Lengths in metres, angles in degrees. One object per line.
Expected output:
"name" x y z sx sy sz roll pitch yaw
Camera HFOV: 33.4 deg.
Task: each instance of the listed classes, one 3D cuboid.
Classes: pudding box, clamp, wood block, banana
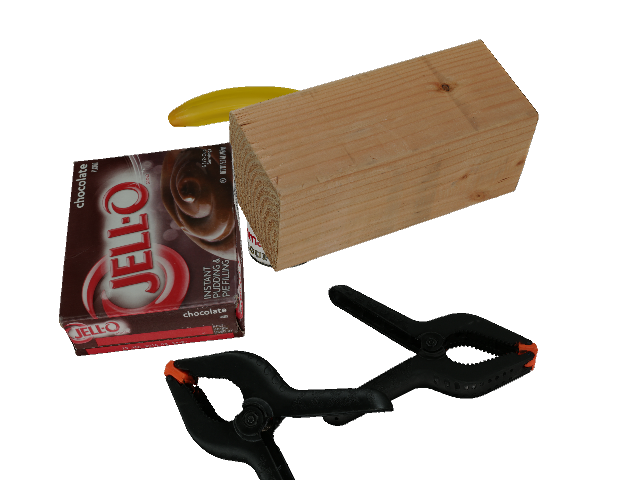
"pudding box" -0.088 0.003 0.568 0.090 0.113 0.039 -7 -42 1
"clamp" -0.043 0.141 0.768 0.172 0.120 0.039 17 -12 24
"wood block" 0.044 -0.065 0.792 0.205 0.091 0.090 -18 -33 -17
"clamp" 0.100 0.116 1.021 0.210 0.164 0.036 6 -43 7
"banana" -0.071 -0.145 1.191 0.198 0.037 0.069 8 42 18

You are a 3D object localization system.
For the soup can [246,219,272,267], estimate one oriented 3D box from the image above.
"soup can" -0.036 -0.034 0.997 0.068 0.102 0.068 0 33 0
